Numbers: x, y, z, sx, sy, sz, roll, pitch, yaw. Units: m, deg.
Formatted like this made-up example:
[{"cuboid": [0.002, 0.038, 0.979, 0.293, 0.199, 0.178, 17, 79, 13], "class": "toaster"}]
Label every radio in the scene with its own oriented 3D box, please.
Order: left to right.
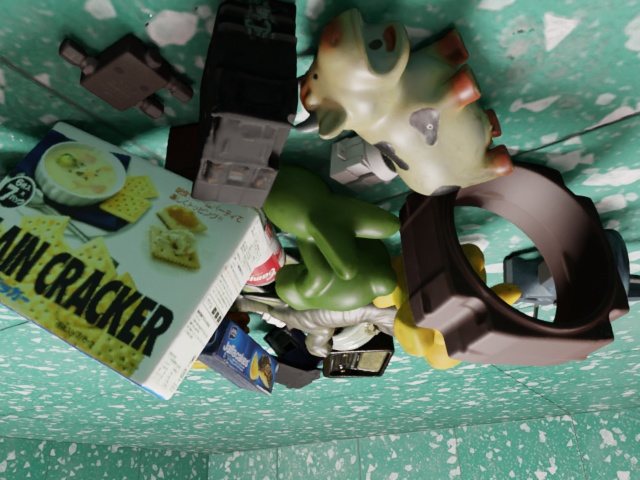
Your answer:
[{"cuboid": [0.068, 0.216, 1.063, 0.131, 0.073, 0.229, -2, 153, -1], "class": "radio"}]

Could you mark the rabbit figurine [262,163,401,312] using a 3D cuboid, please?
[{"cuboid": [-0.001, -0.002, 0.557, 0.159, 0.121, 0.170, 18, 151, 51], "class": "rabbit figurine"}]

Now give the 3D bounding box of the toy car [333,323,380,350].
[{"cuboid": [0.089, 0.128, 0.875, 0.202, 0.056, 0.073, -28, 147, 12], "class": "toy car"}]

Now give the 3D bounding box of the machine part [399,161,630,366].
[{"cuboid": [0.190, 0.017, 0.537, 0.201, 0.201, 0.087, 6, 150, -15], "class": "machine part"}]

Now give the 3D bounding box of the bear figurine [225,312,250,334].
[{"cuboid": [-0.218, 0.173, 0.903, 0.196, 0.132, 0.120, 9, 156, -8], "class": "bear figurine"}]

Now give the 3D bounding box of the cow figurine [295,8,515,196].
[{"cuboid": [0.063, -0.102, 0.423, 0.127, 0.085, 0.194, -25, 142, 24], "class": "cow figurine"}]

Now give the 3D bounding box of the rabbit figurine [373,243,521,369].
[{"cuboid": [0.150, 0.082, 0.650, 0.162, 0.122, 0.173, -33, 129, -13], "class": "rabbit figurine"}]

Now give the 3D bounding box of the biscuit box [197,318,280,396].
[{"cuboid": [-0.132, 0.185, 0.848, 0.063, 0.059, 0.202, 6, 152, 24], "class": "biscuit box"}]

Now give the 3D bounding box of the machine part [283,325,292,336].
[{"cuboid": [-0.001, 0.135, 0.940, 0.139, 0.039, 0.084, -17, 158, 23], "class": "machine part"}]

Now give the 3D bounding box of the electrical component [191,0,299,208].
[{"cuboid": [-0.060, -0.092, 0.398, 0.058, 0.115, 0.134, 9, 149, -17], "class": "electrical component"}]

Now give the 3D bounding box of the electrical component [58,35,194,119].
[{"cuboid": [-0.150, -0.129, 0.418, 0.063, 0.021, 0.094, -19, 148, 30], "class": "electrical component"}]

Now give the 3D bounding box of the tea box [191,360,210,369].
[{"cuboid": [-0.242, 0.201, 1.016, 0.170, 0.068, 0.098, 1, 153, -8], "class": "tea box"}]

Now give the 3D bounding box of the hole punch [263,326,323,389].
[{"cuboid": [-0.059, 0.219, 1.014, 0.116, 0.092, 0.142, 26, 141, -14], "class": "hole punch"}]

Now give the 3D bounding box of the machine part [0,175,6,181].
[{"cuboid": [-0.239, -0.026, 0.555, 0.243, 0.079, 0.079, 1, 153, -8], "class": "machine part"}]

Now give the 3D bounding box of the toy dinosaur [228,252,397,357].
[{"cuboid": [-0.007, 0.085, 0.779, 0.472, 0.105, 0.198, -11, 145, 20], "class": "toy dinosaur"}]

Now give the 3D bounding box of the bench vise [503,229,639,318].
[{"cuboid": [0.382, 0.059, 0.728, 0.241, 0.129, 0.223, 2, 153, 7], "class": "bench vise"}]
